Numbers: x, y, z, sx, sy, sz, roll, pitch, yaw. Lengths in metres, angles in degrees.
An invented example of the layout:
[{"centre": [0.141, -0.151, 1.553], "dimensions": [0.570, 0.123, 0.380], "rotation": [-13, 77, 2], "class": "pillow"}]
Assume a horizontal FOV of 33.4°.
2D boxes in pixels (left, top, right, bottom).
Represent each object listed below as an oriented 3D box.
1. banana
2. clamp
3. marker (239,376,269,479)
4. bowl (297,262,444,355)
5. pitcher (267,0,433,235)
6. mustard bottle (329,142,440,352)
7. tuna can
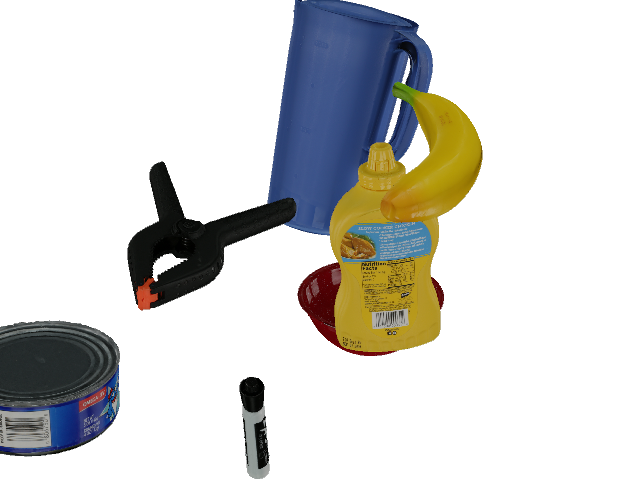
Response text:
[{"centre": [0.080, -0.058, 0.754], "dimensions": [0.069, 0.037, 0.197], "rotation": [5, 30, 3], "class": "banana"}, {"centre": [-0.139, -0.007, 1.067], "dimensions": [0.165, 0.036, 0.209], "rotation": [20, 40, 17], "class": "clamp"}, {"centre": [-0.051, 0.147, 0.833], "dimensions": [0.020, 0.020, 0.121], "rotation": [0, -44, 0], "class": "marker"}, {"centre": [0.055, 0.081, 1.188], "dimensions": [0.162, 0.055, 0.162], "rotation": [0, 28, 0], "class": "bowl"}, {"centre": [0.023, -0.130, 1.144], "dimensions": [0.145, 0.243, 0.149], "rotation": [10, 18, -7], "class": "pitcher"}, {"centre": [0.057, 0.005, 0.945], "dimensions": [0.096, 0.192, 0.058], "rotation": [-4, 28, -1], "class": "mustard bottle"}, {"centre": [-0.148, 0.077, 0.562], "dimensions": [0.086, 0.034, 0.086], "rotation": [2, 23, -1], "class": "tuna can"}]
